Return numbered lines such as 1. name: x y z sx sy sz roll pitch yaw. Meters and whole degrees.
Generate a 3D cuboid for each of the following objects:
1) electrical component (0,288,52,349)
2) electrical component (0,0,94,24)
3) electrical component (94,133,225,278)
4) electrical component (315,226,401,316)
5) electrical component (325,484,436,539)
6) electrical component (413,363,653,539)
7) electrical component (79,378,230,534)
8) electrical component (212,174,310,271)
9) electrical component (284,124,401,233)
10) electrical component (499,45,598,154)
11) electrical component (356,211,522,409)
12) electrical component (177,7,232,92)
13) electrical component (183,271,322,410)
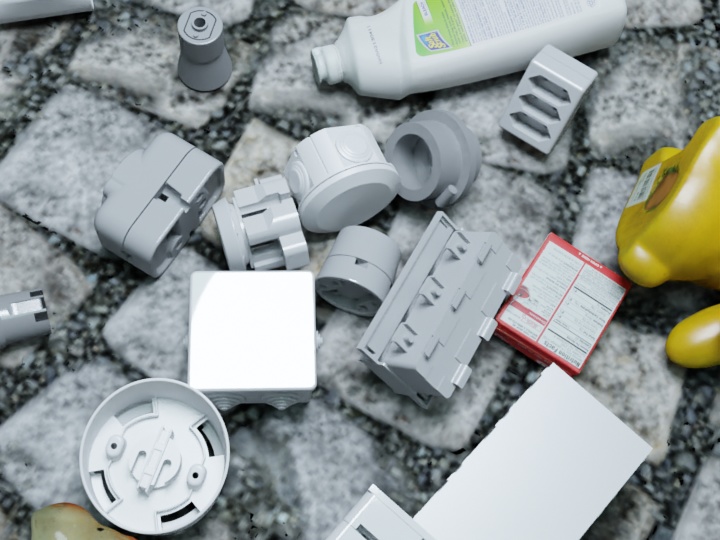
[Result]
1. electrical component: -0.248 0.034 0.769 0.046 0.040 0.040 -12 70 -16
2. electrical component: -0.261 -0.242 0.872 0.077 0.043 0.079 -11 70 -8
3. electrical component: -0.152 -0.051 0.801 0.059 0.053 0.095 31 70 7
4. electrical component: 0.000 0.000 0.793 0.055 0.055 0.047 20 65 4
5. electrical component: 0.055 0.229 0.680 0.186 0.105 0.060 40 71 11
6. electrical component: 0.113 0.153 0.738 0.089 0.061 0.150 41 71 11
7. electrical component: -0.137 0.129 0.726 0.099 0.064 0.099 2 69 -4
8. electrical component: -0.075 -0.031 0.796 0.057 0.058 0.078 -16 52 -8
9. electrical component: -0.014 -0.067 0.805 0.080 0.080 0.051 -20 66 -12
10. electrical component: 0.156 -0.143 0.859 0.047 0.065 0.076 33 41 9
11. electrical component: 0.061 0.030 0.774 0.079 0.063 0.121 44 66 -31
12. electrical component: -0.124 -0.176 0.845 0.044 0.065 0.044 2 69 -4
13. electrical component: -0.077 0.050 0.770 0.100 0.048 0.099 0 69 -4
